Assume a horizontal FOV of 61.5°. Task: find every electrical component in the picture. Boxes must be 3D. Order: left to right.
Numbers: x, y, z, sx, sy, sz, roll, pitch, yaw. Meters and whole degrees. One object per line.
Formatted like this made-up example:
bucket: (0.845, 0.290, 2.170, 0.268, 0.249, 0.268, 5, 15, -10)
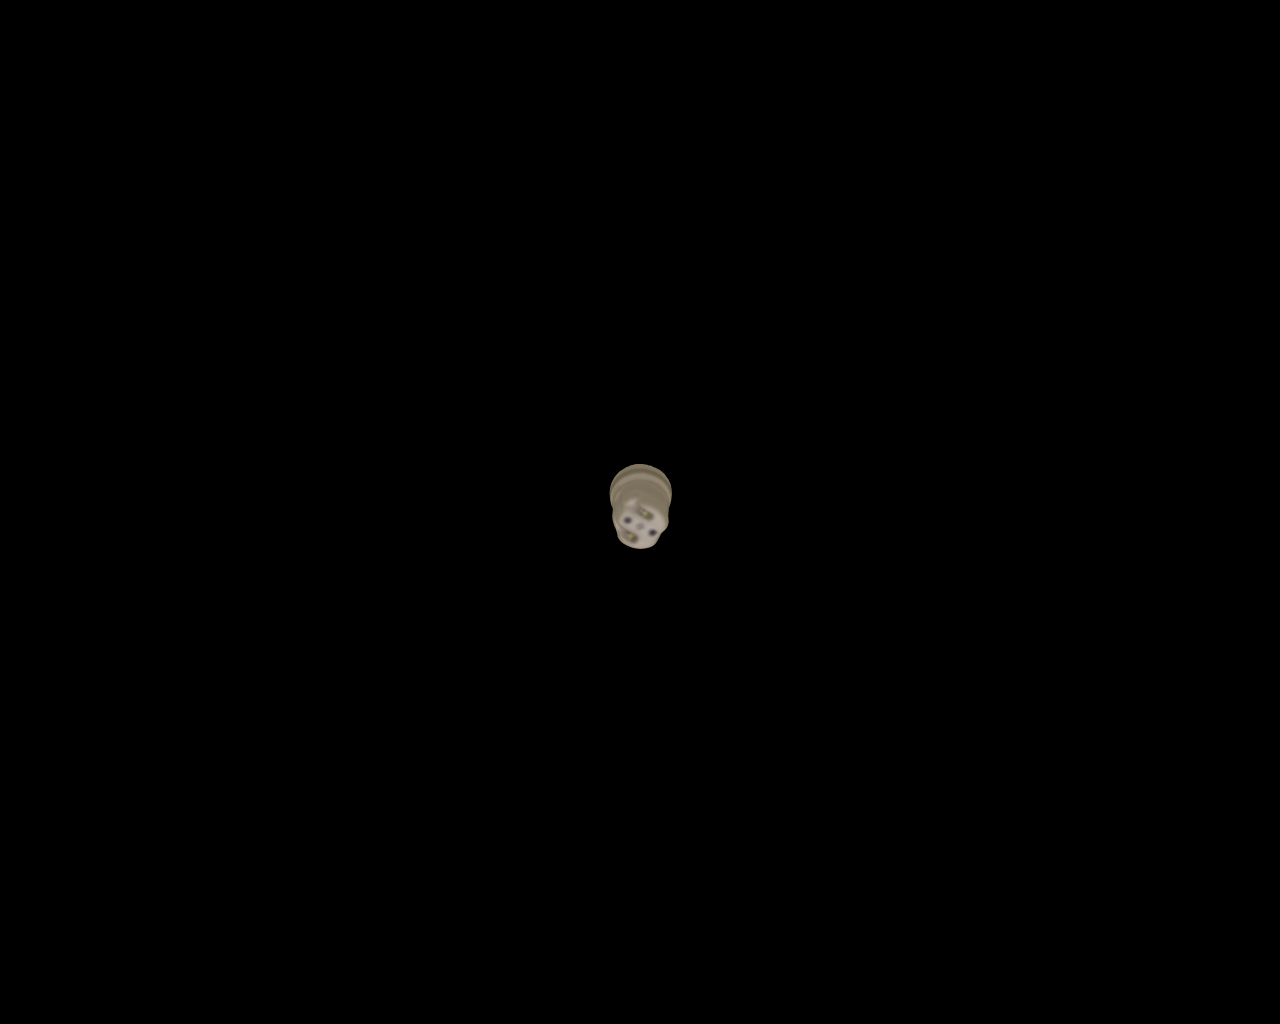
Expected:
electrical component: (0.001, -0.003, 0.650, 0.040, 0.040, 0.046, 0, 32, 0)
